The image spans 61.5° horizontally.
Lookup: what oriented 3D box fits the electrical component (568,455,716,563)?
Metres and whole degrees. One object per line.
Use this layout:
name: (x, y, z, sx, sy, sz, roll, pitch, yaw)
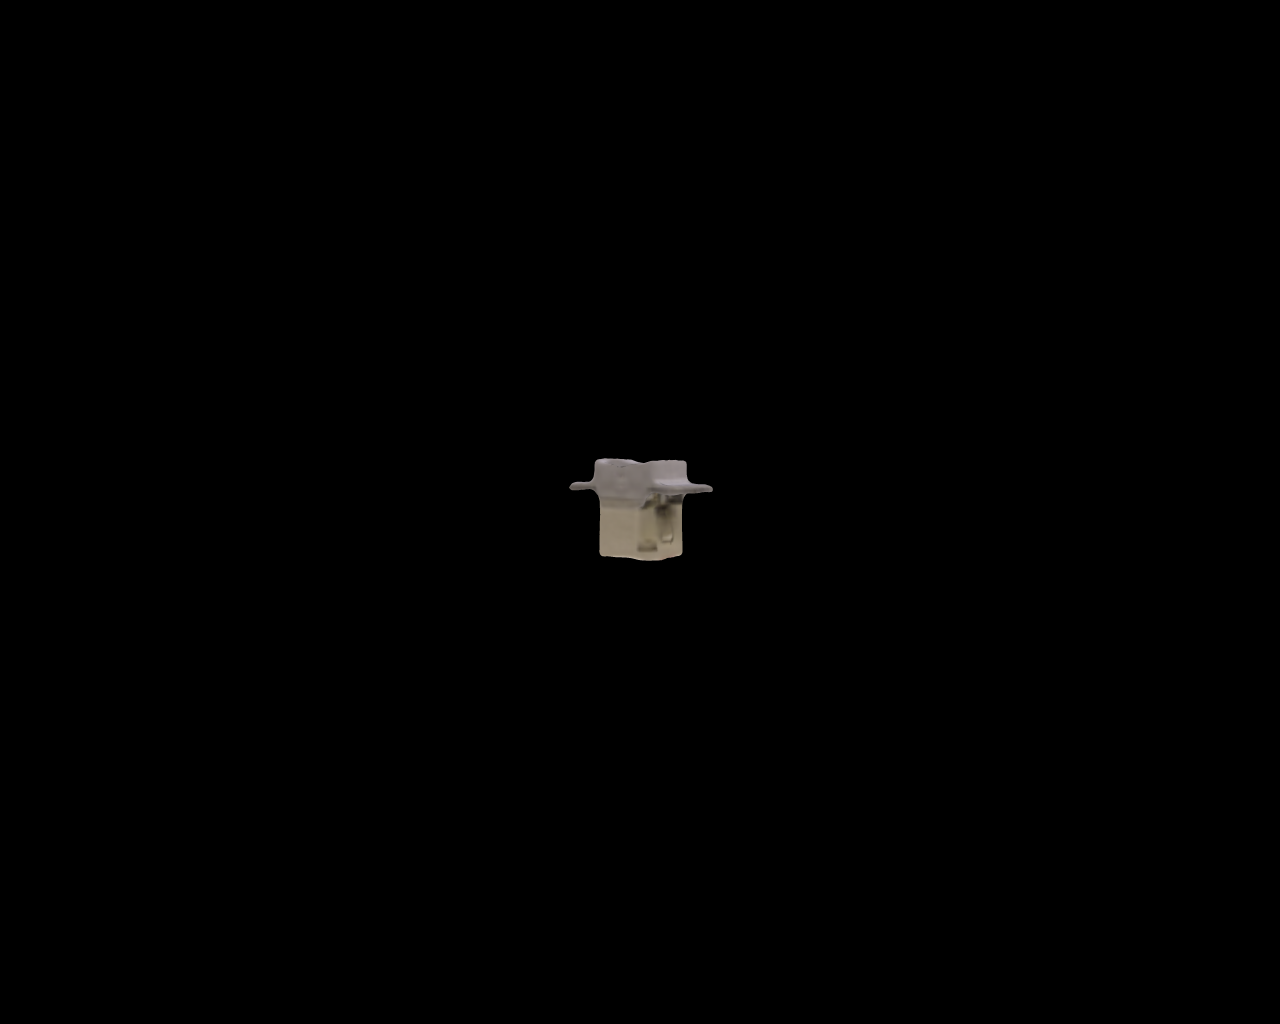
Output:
electrical component: (0.001, -0.003, 0.650, 0.081, 0.063, 0.042, 3, 5, 37)
